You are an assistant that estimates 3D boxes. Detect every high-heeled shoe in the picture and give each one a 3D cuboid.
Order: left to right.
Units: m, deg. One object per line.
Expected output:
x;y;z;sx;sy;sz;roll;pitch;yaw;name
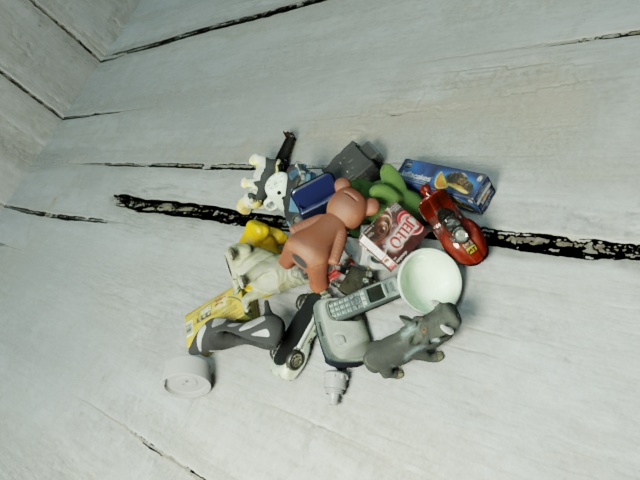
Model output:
-0.177;0.218;1.115;0.249;0.086;0.145;-35;34;15;high-heeled shoe

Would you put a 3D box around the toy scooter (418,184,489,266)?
0.239;-0.038;1.003;0.075;0.135;0.184;-36;46;9;toy scooter

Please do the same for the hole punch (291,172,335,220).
0.009;-0.069;1.185;0.142;0.115;0.092;-30;37;0;hole punch

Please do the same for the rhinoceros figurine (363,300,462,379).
0.161;0.170;0.933;0.190;0.112;0.073;-35;43;24;rhinoceros figurine

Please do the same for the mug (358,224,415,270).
0.133;0.017;1.062;0.107;0.080;0.110;2;32;-2;mug

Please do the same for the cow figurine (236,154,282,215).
-0.155;-0.139;1.410;0.098;0.068;0.167;20;90;37;cow figurine

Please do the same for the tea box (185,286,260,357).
-0.226;0.185;1.243;0.170;0.068;0.098;-29;47;16;tea box

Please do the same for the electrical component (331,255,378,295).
0.071;0.080;1.110;0.078;0.045;0.102;-51;44;-7;electrical component

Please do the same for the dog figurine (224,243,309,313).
-0.096;0.049;1.146;0.190;0.121;0.172;-19;56;-18;dog figurine

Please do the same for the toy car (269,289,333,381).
-0.038;0.190;1.109;0.074;0.056;0.201;10;66;48;toy car

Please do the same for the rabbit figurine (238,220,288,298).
-0.113;0.055;1.223;0.173;0.121;0.162;29;82;26;rabbit figurine

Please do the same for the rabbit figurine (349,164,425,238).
0.141;-0.084;1.118;0.170;0.158;0.121;8;54;24;rabbit figurine

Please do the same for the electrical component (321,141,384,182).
0.084;-0.168;1.268;0.134;0.058;0.115;-41;46;6;electrical component

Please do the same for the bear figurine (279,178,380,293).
0.019;-0.016;1.041;0.120;0.131;0.196;34;62;15;bear figurine

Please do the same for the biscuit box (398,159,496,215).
0.250;-0.113;1.100;0.203;0.059;0.063;21;74;44;biscuit box

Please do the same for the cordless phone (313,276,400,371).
0.086;0.156;1.023;0.184;0.088;0.147;-26;47;10;cordless phone

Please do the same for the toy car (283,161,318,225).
-0.030;-0.102;1.269;0.109;0.103;0.161;-113;28;-55;toy car

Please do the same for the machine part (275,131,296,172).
-0.103;-0.234;1.471;0.084;0.039;0.139;-3;61;45;machine part
